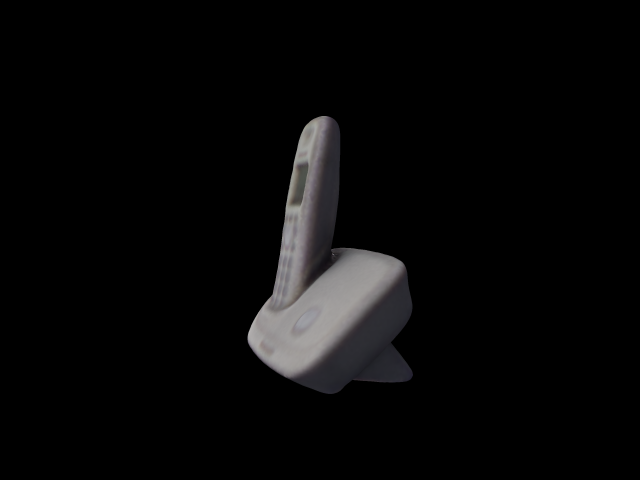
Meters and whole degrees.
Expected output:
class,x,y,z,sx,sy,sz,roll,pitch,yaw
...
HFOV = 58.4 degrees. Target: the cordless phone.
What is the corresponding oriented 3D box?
class,x,y,z,sx,sy,sz,roll,pitch,yaw
cordless phone,0.004,0.001,0.400,0.094,0.185,0.147,-1,4,-23
